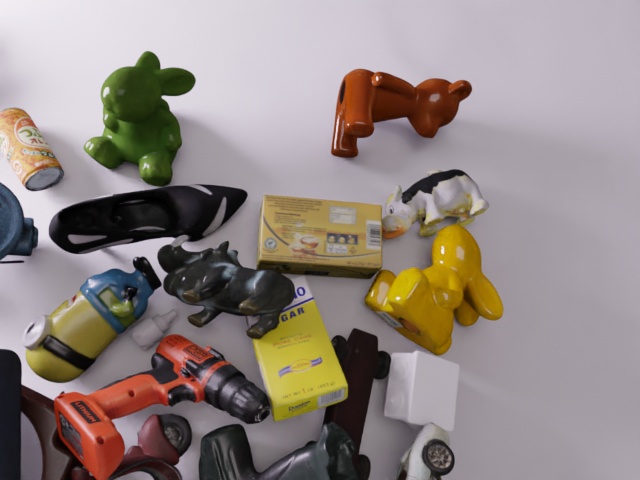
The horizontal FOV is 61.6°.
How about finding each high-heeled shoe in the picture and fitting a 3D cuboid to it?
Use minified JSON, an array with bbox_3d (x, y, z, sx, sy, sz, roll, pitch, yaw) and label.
[{"bbox_3d":[-0.210,-0.042,0.687,0.249,0.145,0.086,-23,79,-15],"label":"high-heeled shoe"}]

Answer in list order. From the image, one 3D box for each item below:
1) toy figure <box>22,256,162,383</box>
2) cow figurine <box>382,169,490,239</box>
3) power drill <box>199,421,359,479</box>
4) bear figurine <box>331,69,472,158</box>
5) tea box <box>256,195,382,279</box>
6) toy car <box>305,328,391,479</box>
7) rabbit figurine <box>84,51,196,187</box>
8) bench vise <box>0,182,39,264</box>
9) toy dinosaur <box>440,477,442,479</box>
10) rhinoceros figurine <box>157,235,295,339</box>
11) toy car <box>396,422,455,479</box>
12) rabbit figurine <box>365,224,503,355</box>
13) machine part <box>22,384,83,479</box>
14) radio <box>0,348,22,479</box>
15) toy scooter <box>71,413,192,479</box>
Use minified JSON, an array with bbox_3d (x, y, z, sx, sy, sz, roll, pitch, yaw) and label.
[{"bbox_3d":[-0.278,0.097,0.666,0.180,0.082,0.089,-38,81,-21],"label":"toy figure"},{"bbox_3d":[0.156,-0.058,0.800,0.167,0.068,0.098,-12,70,-17],"label":"cow figurine"},{"bbox_3d":[-0.041,0.311,0.607,0.207,0.086,0.232,-30,68,24],"label":"power drill"},{"bbox_3d":[0.124,-0.187,0.813,0.196,0.120,0.132,9,75,-13],"label":"bear figurine"},{"bbox_3d":[-0.002,-0.002,0.753,0.170,0.068,0.098,6,72,-8],"label":"tea box"},{"bbox_3d":[0.034,0.217,0.698,0.089,0.053,0.202,21,68,-20],"label":"toy car"},{"bbox_3d":[-0.229,-0.169,0.710,0.121,0.170,0.159,28,71,-1],"label":"rabbit figurine"},{"bbox_3d":[-0.441,-0.030,0.602,0.223,0.240,0.129,16,66,-22],"label":"bench vise"},{"bbox_3d":[0.083,0.478,0.603,0.199,0.105,0.471,12,62,2],"label":"toy dinosaur"},{"bbox_3d":[-0.126,0.051,0.678,0.191,0.073,0.112,15,53,19],"label":"rhinoceros figurine"},{"bbox_3d":[0.098,0.303,0.613,0.056,0.073,0.202,28,50,14],"label":"toy car"},{"bbox_3d":[0.173,0.060,0.739,0.162,0.122,0.173,36,68,-3],"label":"rabbit figurine"},{"bbox_3d":[-0.384,0.256,0.593,0.201,0.087,0.201,26,72,-1],"label":"machine part"},{"bbox_3d":[-0.358,0.216,0.499,0.131,0.073,0.229,7,69,-44],"label":"radio"},{"bbox_3d":[-0.206,0.294,0.603,0.135,0.075,0.184,4,65,-39],"label":"toy scooter"}]
